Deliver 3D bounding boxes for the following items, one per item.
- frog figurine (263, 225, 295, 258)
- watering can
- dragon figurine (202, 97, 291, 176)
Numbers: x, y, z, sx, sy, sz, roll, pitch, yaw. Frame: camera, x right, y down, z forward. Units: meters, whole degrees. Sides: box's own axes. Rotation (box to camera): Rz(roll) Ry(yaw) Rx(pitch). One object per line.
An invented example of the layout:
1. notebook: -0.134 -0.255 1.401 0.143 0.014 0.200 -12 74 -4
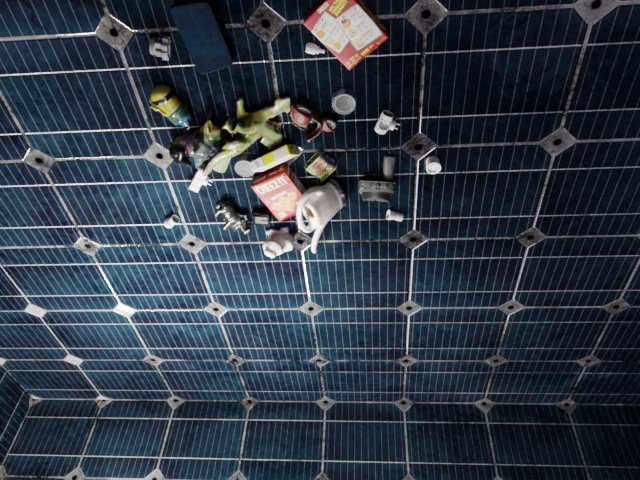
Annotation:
1. frog figurine: -0.181 0.026 2.217 0.137 0.163 0.119 2 136 2
2. watering can: 0.006 -0.103 2.056 0.227 0.105 0.340 -40 147 -18
3. dragon figurine: -0.238 -0.363 1.847 0.242 0.125 0.403 12 129 -37
